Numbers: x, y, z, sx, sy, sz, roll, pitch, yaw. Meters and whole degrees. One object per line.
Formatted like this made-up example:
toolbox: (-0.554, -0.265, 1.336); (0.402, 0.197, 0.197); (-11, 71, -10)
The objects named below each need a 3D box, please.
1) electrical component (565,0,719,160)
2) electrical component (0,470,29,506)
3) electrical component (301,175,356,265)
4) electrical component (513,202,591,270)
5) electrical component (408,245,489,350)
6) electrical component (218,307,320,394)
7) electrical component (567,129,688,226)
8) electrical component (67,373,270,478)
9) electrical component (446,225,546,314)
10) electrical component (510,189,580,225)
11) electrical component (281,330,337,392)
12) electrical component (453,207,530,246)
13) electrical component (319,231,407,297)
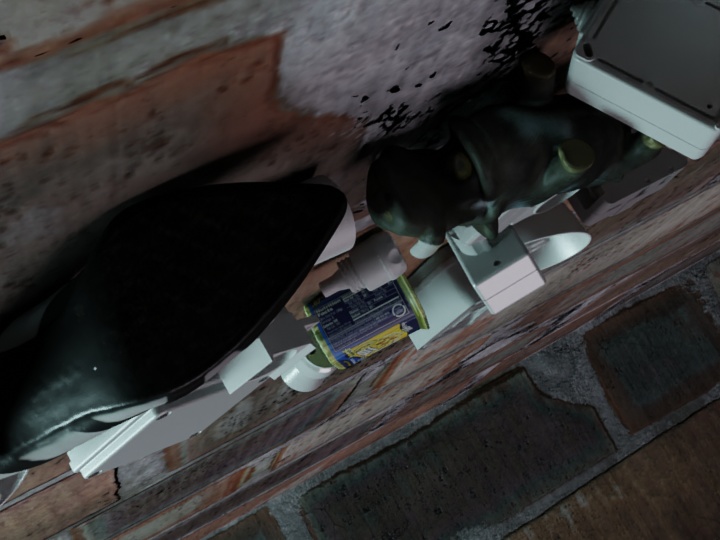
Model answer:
electrical component: (0.149, -0.108, 0.546); (0.061, 0.096, 0.061); (-59, 170, -6)
electrical component: (-0.255, 0.127, 0.653); (0.099, 0.064, 0.099); (-42, 168, -11)
electrical component: (-0.048, -0.015, 0.556); (0.081, 0.043, 0.043); (-24, 167, -26)
electrical component: (0.133, -0.027, 0.894); (0.099, 0.064, 0.099); (-29, 168, -7)
electrical component: (0.087, 0.018, 0.981); (0.078, 0.057, 0.113); (-22, 166, -35)
electrical component: (-0.069, 0.036, 0.667); (0.042, 0.063, 0.081); (-40, 165, 30)
electrical component: (0.220, -0.081, 0.912); (0.089, 0.050, 0.055); (-26, 167, -20)
electrical component: (-0.131, 0.078, 0.709); (0.109, 0.056, 0.109); (-16, 161, -50)
electrical component: (0.090, -0.025, 0.797); (0.047, 0.083, 0.075); (-32, 130, 7)
electrical component: (0.132, -0.066, 0.776); (0.077, 0.044, 0.079); (-31, 169, 3)
electrical component: (-0.042, 0.077, 0.946); (0.045, 0.045, 0.055); (-23, 165, -32)
electrical component: (0.073, -0.049, 0.699); (0.077, 0.047, 0.066); (-23, 166, -38)
electrical component: (0.000, 0.000, 0.757); (0.061, 0.035, 0.035); (-28, 168, 4)
